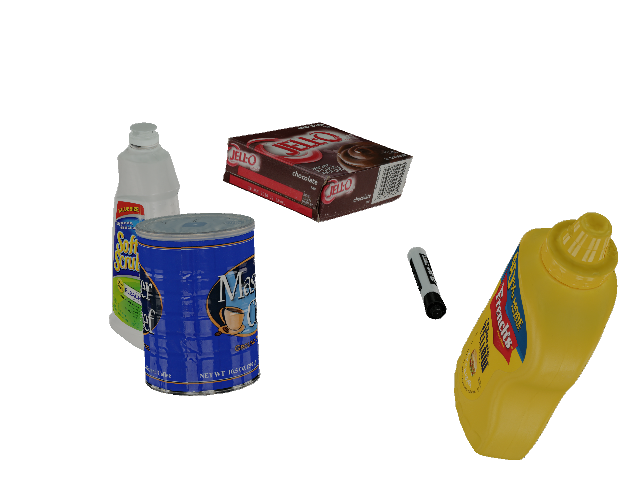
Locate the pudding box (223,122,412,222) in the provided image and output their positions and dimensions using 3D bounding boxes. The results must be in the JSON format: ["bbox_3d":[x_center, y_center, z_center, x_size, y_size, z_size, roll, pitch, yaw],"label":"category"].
[{"bbox_3d":[-0.001,-0.052,0.778,0.090,0.039,0.113,25,23,30],"label":"pudding box"}]

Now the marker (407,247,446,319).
[{"bbox_3d":[0.099,0.040,1.003,0.020,0.020,0.121,0,25,-4],"label":"marker"}]

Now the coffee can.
[{"bbox_3d":[-0.106,0.053,0.933,0.103,0.140,0.103,-2,11,0],"label":"coffee can"}]

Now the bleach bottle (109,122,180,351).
[{"bbox_3d":[-0.190,-0.007,1.160,0.067,0.251,0.103,-19,32,-36],"label":"bleach bottle"}]

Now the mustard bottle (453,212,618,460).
[{"bbox_3d":[0.132,0.049,0.644,0.058,0.096,0.192,10,-39,-5],"label":"mustard bottle"}]
